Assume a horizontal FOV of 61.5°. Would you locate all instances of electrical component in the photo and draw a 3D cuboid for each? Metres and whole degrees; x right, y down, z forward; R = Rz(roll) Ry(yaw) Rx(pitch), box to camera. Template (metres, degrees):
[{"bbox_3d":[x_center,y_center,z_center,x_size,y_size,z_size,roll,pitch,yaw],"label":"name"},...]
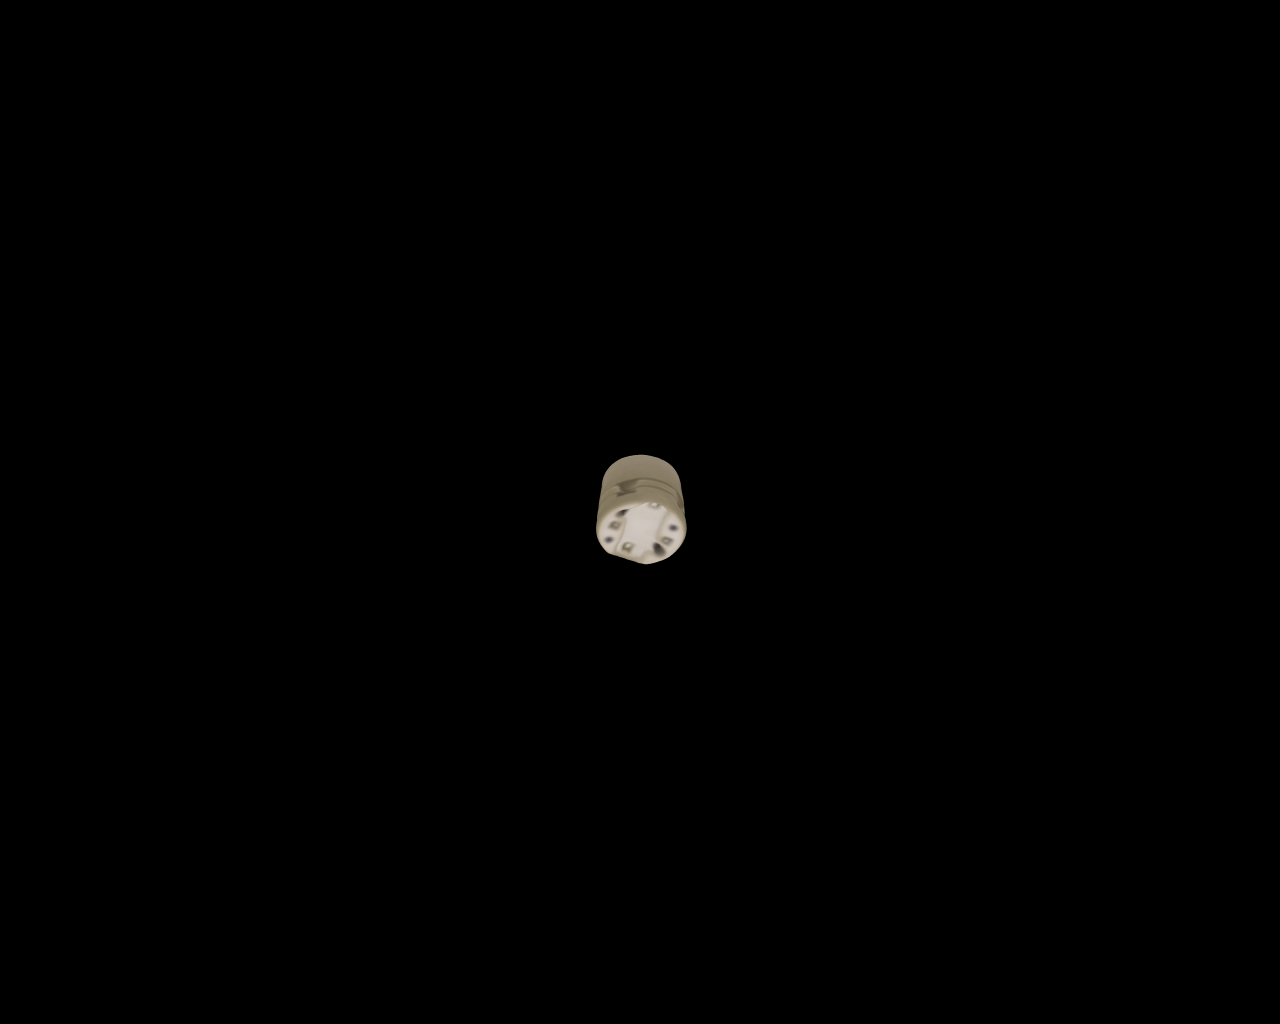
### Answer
[{"bbox_3d":[0.001,-0.003,0.650,0.055,0.055,0.047,0,44,0],"label":"electrical component"}]
